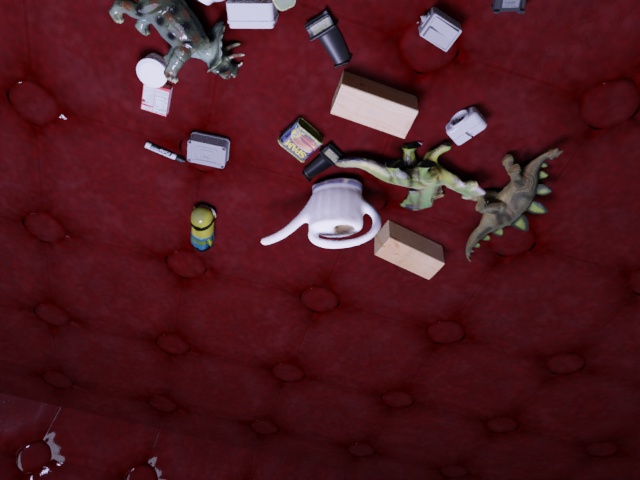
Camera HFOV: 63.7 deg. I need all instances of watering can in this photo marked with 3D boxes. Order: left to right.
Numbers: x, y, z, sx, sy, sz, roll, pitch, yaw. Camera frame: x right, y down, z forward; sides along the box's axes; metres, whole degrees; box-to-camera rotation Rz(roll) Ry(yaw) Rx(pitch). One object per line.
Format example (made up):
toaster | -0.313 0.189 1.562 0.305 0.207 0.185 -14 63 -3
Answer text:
watering can | 0.005 -0.076 1.504 0.347 0.102 0.229 -1 57 8

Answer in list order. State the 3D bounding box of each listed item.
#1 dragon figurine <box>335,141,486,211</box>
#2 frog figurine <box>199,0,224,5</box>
dragon figurine | 0.264 -0.161 1.487 0.410 0.237 0.125 1 49 17
frog figurine | -0.237 -0.584 1.140 0.121 0.135 0.163 34 36 -22
